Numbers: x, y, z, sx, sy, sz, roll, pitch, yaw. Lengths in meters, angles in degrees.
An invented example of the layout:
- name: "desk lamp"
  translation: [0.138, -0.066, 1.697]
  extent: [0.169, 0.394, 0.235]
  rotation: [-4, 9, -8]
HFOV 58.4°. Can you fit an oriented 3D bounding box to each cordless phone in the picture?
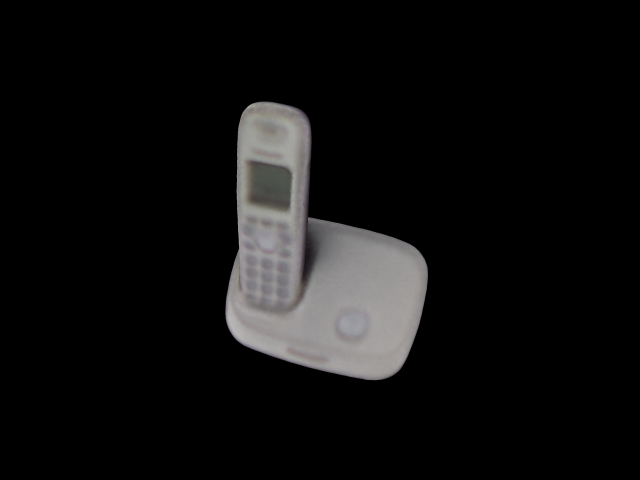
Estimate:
- name: "cordless phone"
  translation: [0.004, 0.001, 0.400]
  extent: [0.147, 0.185, 0.094]
  rotation: [11, 39, 14]
